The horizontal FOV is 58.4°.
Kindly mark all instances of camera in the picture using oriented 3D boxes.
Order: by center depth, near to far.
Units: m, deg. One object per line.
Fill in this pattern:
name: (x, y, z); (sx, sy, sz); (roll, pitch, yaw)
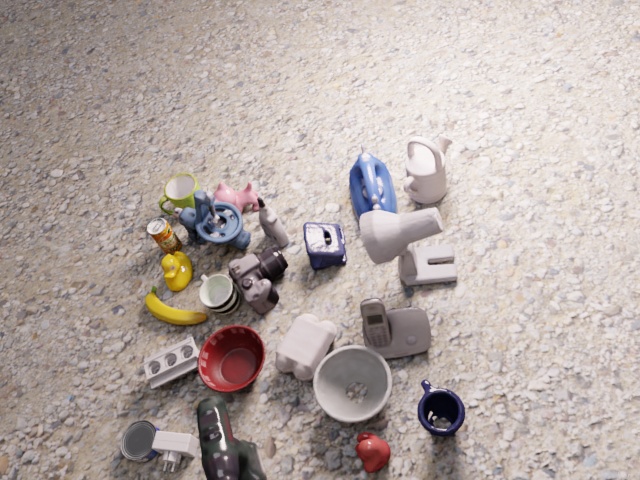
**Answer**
camera: (-0.143, 0.082, 1.403); (0.137, 0.101, 0.142); (-33, 56, -9)

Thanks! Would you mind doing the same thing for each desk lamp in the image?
desk lamp: (0.203, 0.008, 1.300); (0.203, 0.214, 0.118); (-7, 56, 9)

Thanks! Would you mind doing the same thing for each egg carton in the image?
egg carton: (-0.031, 0.240, 1.290); (0.107, 0.069, 0.150); (19, 63, 24)

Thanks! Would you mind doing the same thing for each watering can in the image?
watering can: (0.265, -0.192, 1.431); (0.100, 0.194, 0.173); (11, 60, 20)

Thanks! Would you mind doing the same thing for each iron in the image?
iron: (0.135, -0.115, 1.443); (0.118, 0.142, 0.258); (-13, 55, 5)

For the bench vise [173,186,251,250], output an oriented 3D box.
bench vise: (-0.297, -0.054, 1.458); (0.207, 0.220, 0.121); (-2, 56, 12)

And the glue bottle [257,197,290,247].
glue bottle: (-0.128, -0.052, 1.445); (0.037, 0.173, 0.078); (-44, 58, -16)

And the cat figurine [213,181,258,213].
cat figurine: (-0.233, -0.117, 1.547); (0.128, 0.118, 0.067); (-27, 55, -5)

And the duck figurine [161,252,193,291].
duck figurine: (-0.377, 0.069, 1.477); (0.077, 0.086, 0.104); (-4, 56, 11)

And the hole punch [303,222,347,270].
hole punch: (0.013, 0.005, 1.423); (0.101, 0.091, 0.108); (-13, 55, 5)

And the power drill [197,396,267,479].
power drill: (-0.173, 0.427, 1.113); (0.075, 0.209, 0.229); (-24, 55, -3)

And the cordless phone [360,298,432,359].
cordless phone: (0.158, 0.176, 1.216); (0.147, 0.185, 0.094); (-12, 55, 5)

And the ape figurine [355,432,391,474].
ape figurine: (0.099, 0.415, 1.128); (0.076, 0.092, 0.078); (0, 57, 14)

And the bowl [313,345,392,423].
bowl: (0.074, 0.313, 1.212); (0.167, 0.075, 0.167); (-6, 56, 10)

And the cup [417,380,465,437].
cup: (0.235, 0.342, 1.142); (0.092, 0.095, 0.117); (-26, 55, -4)
